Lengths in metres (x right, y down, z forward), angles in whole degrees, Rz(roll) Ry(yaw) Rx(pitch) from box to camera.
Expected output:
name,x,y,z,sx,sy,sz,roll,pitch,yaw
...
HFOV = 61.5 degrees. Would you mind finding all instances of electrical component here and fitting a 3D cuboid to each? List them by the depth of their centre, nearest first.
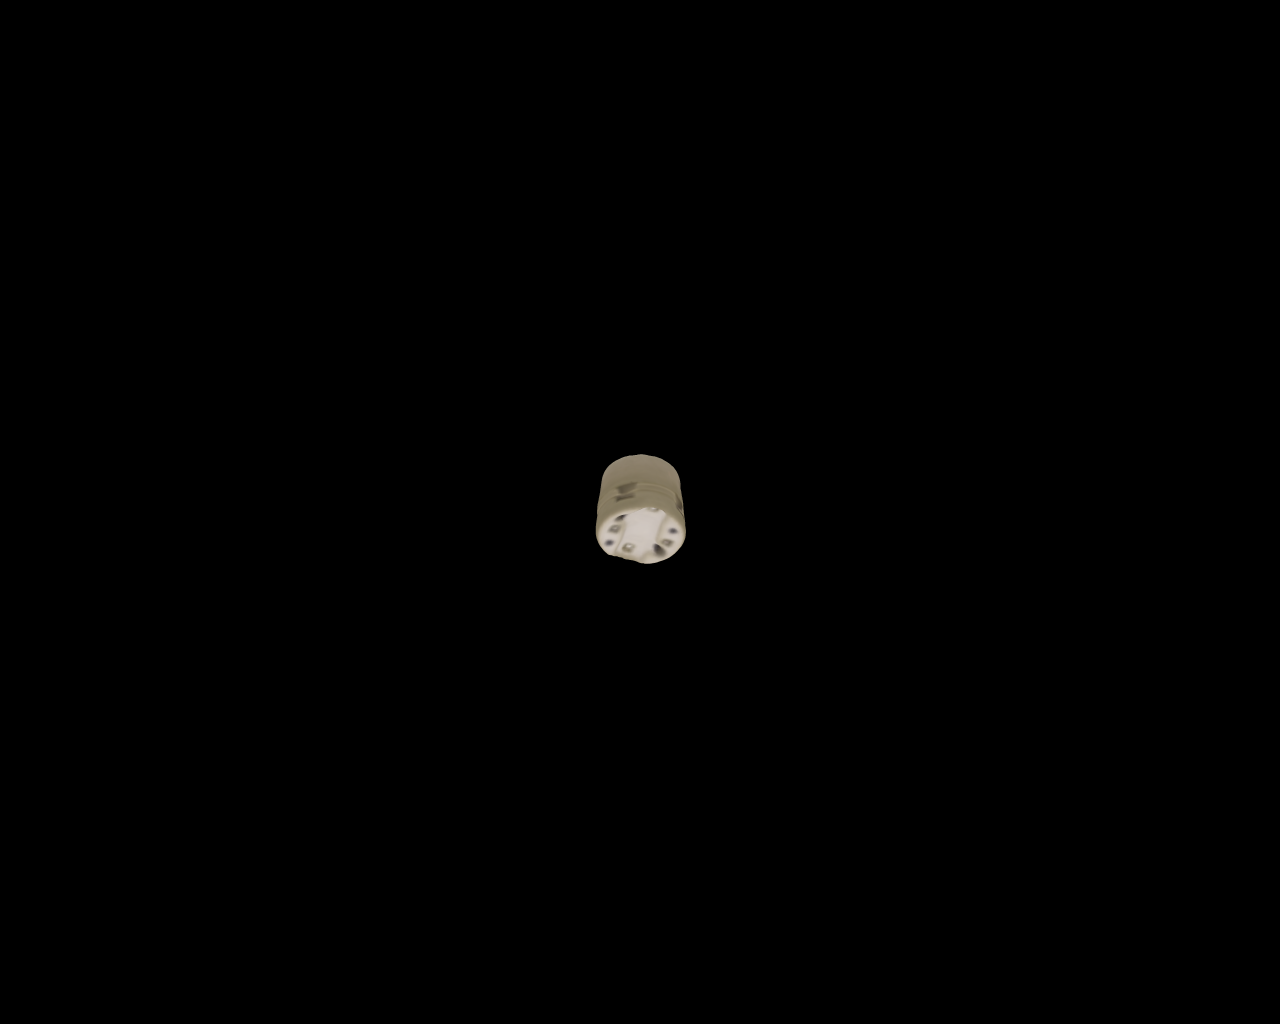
name,x,y,z,sx,sy,sz,roll,pitch,yaw
electrical component,0.001,-0.003,0.650,0.055,0.047,0.055,0,-40,0
